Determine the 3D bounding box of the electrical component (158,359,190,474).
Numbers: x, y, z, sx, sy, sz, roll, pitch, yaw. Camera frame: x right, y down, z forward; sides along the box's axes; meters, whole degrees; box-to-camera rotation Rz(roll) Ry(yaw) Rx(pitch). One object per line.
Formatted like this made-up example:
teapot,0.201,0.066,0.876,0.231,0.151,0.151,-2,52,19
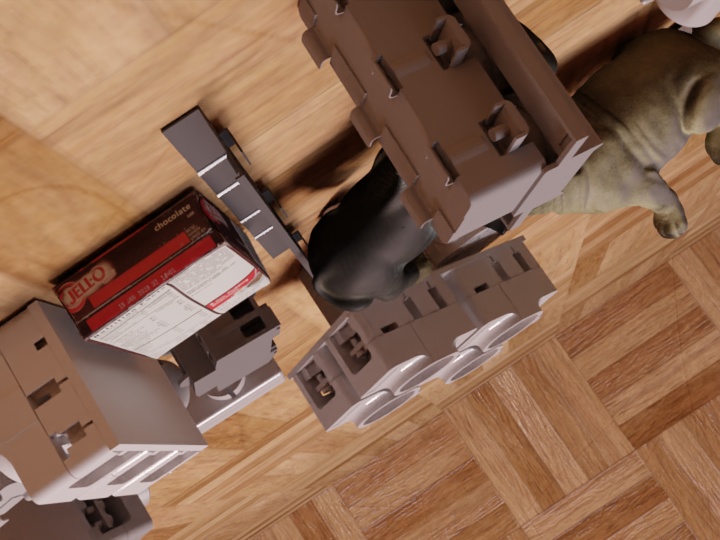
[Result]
electrical component,-0.152,0.106,0.742,0.043,0.079,0.077,-28,171,28

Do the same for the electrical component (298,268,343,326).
electrical component,0.000,0.000,0.777,0.050,0.055,0.089,-26,165,-29

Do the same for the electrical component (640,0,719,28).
electrical component,0.200,-0.179,0.641,0.079,0.043,0.077,-28,166,-23

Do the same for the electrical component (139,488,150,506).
electrical component,-0.249,0.223,0.991,0.074,0.052,0.138,-24,164,-37

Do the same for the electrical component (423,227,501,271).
electrical component,0.073,-0.037,0.829,0.080,0.051,0.080,-32,167,-8

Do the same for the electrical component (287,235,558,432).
electrical component,0.052,0.049,0.805,0.186,0.060,0.105,-21,161,-40

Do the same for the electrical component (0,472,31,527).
electrical component,-0.245,0.131,0.643,0.121,0.063,0.079,-39,166,22

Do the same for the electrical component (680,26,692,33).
electrical component,0.258,-0.156,0.816,0.081,0.063,0.042,-37,166,31

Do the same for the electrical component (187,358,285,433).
electrical component,-0.107,0.083,0.835,0.083,0.047,0.075,-32,167,-7

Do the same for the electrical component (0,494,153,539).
electrical component,-0.236,0.187,0.771,0.186,0.105,0.060,-42,165,32

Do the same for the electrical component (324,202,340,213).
electrical component,0.004,-0.031,0.712,0.046,0.040,0.040,-31,168,-39

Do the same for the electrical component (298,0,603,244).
electrical component,0.030,-0.077,0.425,0.063,0.121,0.078,-26,165,-20

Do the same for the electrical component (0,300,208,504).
electrical component,-0.156,0.080,0.614,0.062,0.089,0.150,-34,167,2
